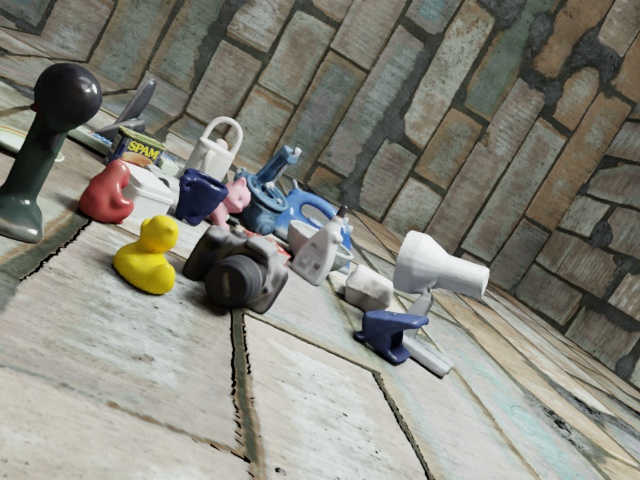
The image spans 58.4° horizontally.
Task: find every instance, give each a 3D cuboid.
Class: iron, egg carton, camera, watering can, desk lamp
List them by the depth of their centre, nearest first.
[{"bbox_3d":[-0.122,0.037,0.816,0.143,0.101,0.137,31,9,4],"label":"camera"},{"bbox_3d":[0.212,0.114,1.099,0.202,0.213,0.118,33,10,19],"label":"desk lamp"},{"bbox_3d":[0.105,0.108,1.244,0.107,0.069,0.150,30,9,1],"label":"egg carton"},{"bbox_3d":[-0.268,-0.220,1.443,0.101,0.194,0.172,25,11,-31],"label":"watering can"},{"bbox_3d":[-0.005,-0.036,1.445,0.258,0.141,0.119,31,9,5],"label":"iron"}]

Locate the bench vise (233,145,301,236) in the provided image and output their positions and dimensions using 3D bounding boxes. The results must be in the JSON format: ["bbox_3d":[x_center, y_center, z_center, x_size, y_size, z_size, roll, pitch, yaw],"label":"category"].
[{"bbox_3d":[-0.140,-0.143,1.348,0.206,0.219,0.122,35,10,27],"label":"bench vise"}]

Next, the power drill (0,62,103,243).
[{"bbox_3d":[-0.315,-0.109,0.658,0.076,0.208,0.228,24,11,-33],"label":"power drill"}]

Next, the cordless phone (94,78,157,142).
[{"bbox_3d":[-0.447,-0.301,1.347,0.094,0.185,0.147,27,10,-18],"label":"cordless phone"}]

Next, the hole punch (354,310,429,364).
[{"bbox_3d":[0.127,0.153,1.008,0.101,0.091,0.109,34,10,20],"label":"hole punch"}]

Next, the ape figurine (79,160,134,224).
[{"bbox_3d":[-0.312,-0.075,0.853,0.077,0.092,0.076,35,10,26],"label":"ape figurine"}]

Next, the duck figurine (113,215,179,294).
[{"bbox_3d":[-0.209,0.012,0.727,0.078,0.086,0.104,22,13,-43],"label":"duck figurine"}]

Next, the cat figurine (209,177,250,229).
[{"bbox_3d":[-0.199,-0.086,1.182,0.128,0.117,0.067,23,12,-39],"label":"cat figurine"}]

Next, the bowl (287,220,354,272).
[{"bbox_3d":[-0.011,0.026,1.302,0.167,0.074,0.167,29,9,-5],"label":"bowl"}]

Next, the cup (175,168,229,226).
[{"bbox_3d":[-0.239,-0.077,1.081,0.091,0.095,0.118,34,10,20],"label":"cup"}]

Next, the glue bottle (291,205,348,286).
[{"bbox_3d":[0.011,0.004,1.180,0.078,0.173,0.037,35,10,27],"label":"glue bottle"}]
